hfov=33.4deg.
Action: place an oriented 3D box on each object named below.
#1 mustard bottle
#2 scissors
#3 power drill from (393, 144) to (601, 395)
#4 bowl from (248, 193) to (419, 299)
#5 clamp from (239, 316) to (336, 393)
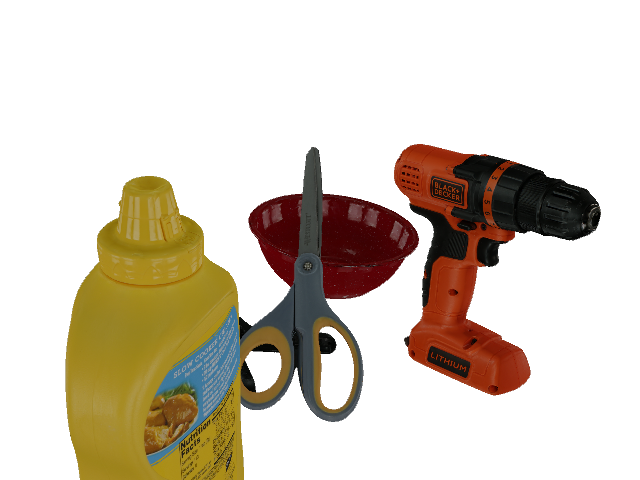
[{"bbox_3d":[-0.067,0.064,0.444,0.058,0.192,0.096,13,30,21],"label":"mustard bottle"},{"bbox_3d":[-0.025,0.031,0.721,0.096,0.202,0.016,-15,-28,-1],"label":"scissors"},{"bbox_3d":[0.135,0.024,0.854,0.057,0.188,0.185,-16,26,-39],"label":"power drill"},{"bbox_3d":[0.010,0.011,1.014,0.162,0.055,0.162,5,24,-3],"label":"bowl"},{"bbox_3d":[-0.109,0.124,1.263,0.210,0.036,0.164,15,23,26],"label":"clamp"}]
